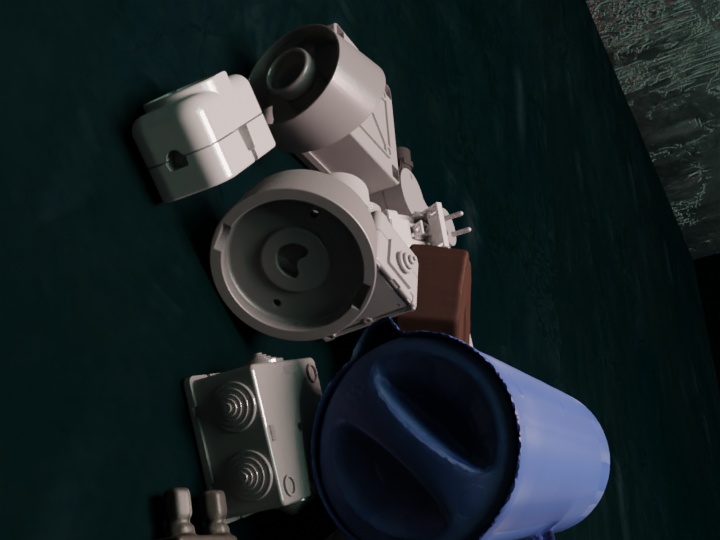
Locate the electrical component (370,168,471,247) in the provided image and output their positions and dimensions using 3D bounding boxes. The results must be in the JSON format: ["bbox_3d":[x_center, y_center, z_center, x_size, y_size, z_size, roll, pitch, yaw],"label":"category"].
[{"bbox_3d":[0.067,-0.036,1.011,0.138,0.074,0.052,60,25,-28],"label":"electrical component"}]

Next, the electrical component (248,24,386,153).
[{"bbox_3d":[-0.036,-0.134,0.812,0.064,0.099,0.099,38,40,-45],"label":"electrical component"}]

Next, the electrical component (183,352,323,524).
[{"bbox_3d":[-0.056,0.101,0.658,0.100,0.048,0.099,3,71,-66],"label":"electrical component"}]

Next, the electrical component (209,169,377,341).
[{"bbox_3d":[-0.039,-0.014,0.710,0.060,0.108,0.108,-73,140,-64],"label":"electrical component"}]

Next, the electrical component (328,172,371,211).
[{"bbox_3d":[-0.017,-0.044,0.848,0.055,0.055,0.047,51,27,-43],"label":"electrical component"}]

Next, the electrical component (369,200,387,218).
[{"bbox_3d":[0.002,-0.039,0.900,0.048,0.048,0.062,41,35,-52],"label":"electrical component"}]

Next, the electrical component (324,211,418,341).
[{"bbox_3d":[0.000,0.000,0.797,0.061,0.096,0.061,50,31,-36],"label":"electrical component"}]

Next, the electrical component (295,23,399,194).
[{"bbox_3d":[-0.016,-0.131,0.910,0.109,0.056,0.108,41,38,-52],"label":"electrical component"}]

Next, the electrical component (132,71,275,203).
[{"bbox_3d":[-0.100,-0.088,0.685,0.059,0.054,0.095,67,23,-14],"label":"electrical component"}]

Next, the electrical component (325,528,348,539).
[{"bbox_3d":[0.039,0.201,0.738,0.109,0.056,0.109,43,19,11],"label":"electrical component"}]

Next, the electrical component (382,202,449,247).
[{"bbox_3d":[0.038,-0.025,0.939,0.064,0.081,0.042,5,65,-35],"label":"electrical component"}]

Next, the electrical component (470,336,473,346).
[{"bbox_3d":[0.088,0.095,1.002,0.076,0.047,0.083,17,58,-64],"label":"electrical component"}]
